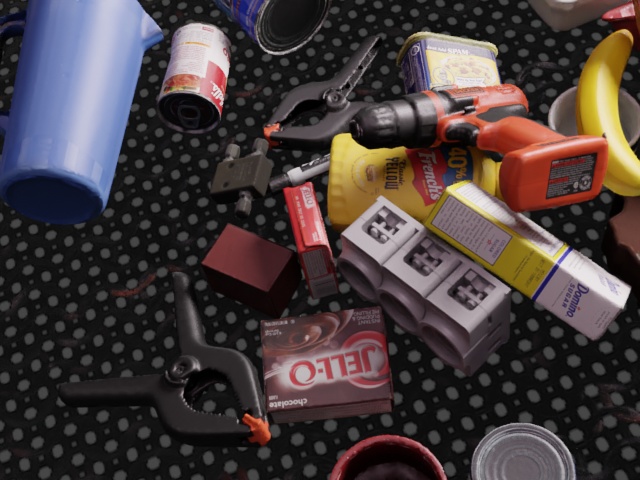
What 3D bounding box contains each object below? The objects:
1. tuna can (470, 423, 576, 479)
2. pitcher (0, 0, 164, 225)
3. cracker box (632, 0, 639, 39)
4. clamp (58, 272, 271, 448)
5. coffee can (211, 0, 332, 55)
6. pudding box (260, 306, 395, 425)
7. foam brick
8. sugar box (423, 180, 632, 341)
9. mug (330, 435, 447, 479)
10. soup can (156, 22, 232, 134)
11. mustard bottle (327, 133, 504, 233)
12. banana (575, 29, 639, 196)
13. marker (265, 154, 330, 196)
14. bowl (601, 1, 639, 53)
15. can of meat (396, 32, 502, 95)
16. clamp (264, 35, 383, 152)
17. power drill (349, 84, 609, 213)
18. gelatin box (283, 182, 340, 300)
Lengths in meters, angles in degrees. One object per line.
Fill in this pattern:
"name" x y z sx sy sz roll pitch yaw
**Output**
"tuna can" 0.164 0.193 0.868 0.086 0.034 0.086 -4 57 7
"pitcher" -0.268 -0.143 1.105 0.149 0.144 0.243 -22 51 38
"cracker box" 0.367 -0.196 0.943 0.164 0.072 0.214 -10 94 12
"clamp" -0.115 0.115 0.948 0.210 0.036 0.164 20 61 35
"coffee can" -0.069 -0.284 1.177 0.102 0.103 0.140 -35 59 -14
"pudding box" 0.006 0.112 0.944 0.113 0.039 0.090 -8 58 5
"foam brick" -0.063 0.029 1.002 0.078 0.053 0.051 23 63 21
"sugar box" 0.181 0.015 0.925 0.176 0.093 0.048 38 109 12
"mug" 0.068 0.211 0.843 0.117 0.081 0.093 -11 56 3
"soup can" -0.133 -0.173 1.136 0.068 0.068 0.102 0 56 9
"mustard bottle" 0.105 -0.054 1.023 0.192 0.058 0.096 1 69 9
"banana" 0.262 -0.111 0.955 0.069 0.037 0.198 3 58 -10
"marker" -0.001 -0.073 1.077 0.121 0.020 0.020 -22 56 -5
"bowl" 0.368 -0.220 1.064 0.162 0.055 0.162 -18 14 4
"can of meat" 0.134 -0.154 1.072 0.102 0.058 0.084 6 56 -19
"clamp" 0.018 -0.148 1.112 0.171 0.039 0.120 -17 56 -6
"power drill" 0.142 -0.086 0.931 0.184 0.057 0.188 -13 31 -25
"gelatin box" -0.007 0.001 0.988 0.030 0.089 0.073 -14 56 0
